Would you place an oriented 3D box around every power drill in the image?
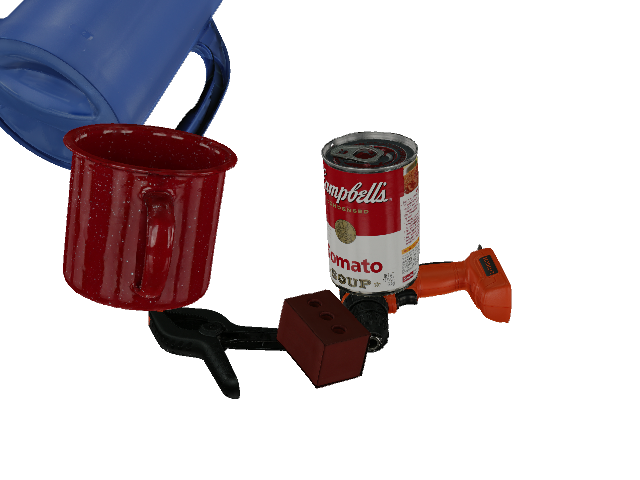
[{"bbox_3d":[0.114,0.062,1.196,0.187,0.057,0.184,-3,28,-3],"label":"power drill"}]

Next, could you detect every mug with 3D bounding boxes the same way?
[{"bbox_3d":[-0.093,-0.009,0.574,0.093,0.081,0.117,3,20,-19],"label":"mug"}]

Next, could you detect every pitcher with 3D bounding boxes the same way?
[{"bbox_3d":[-0.147,-0.173,0.848,0.145,0.242,0.149,11,-37,26],"label":"pitcher"}]

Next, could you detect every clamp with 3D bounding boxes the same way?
[{"bbox_3d":[-0.129,0.122,1.259,0.210,0.036,0.164,14,24,24],"label":"clamp"}]

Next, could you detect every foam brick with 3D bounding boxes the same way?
[{"bbox_3d":[0.002,0.090,0.992,0.052,0.051,0.078,-11,37,-30],"label":"foam brick"}]

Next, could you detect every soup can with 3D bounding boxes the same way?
[{"bbox_3d":[0.037,-0.019,0.770,0.068,0.102,0.068,-3,28,1],"label":"soup can"}]
